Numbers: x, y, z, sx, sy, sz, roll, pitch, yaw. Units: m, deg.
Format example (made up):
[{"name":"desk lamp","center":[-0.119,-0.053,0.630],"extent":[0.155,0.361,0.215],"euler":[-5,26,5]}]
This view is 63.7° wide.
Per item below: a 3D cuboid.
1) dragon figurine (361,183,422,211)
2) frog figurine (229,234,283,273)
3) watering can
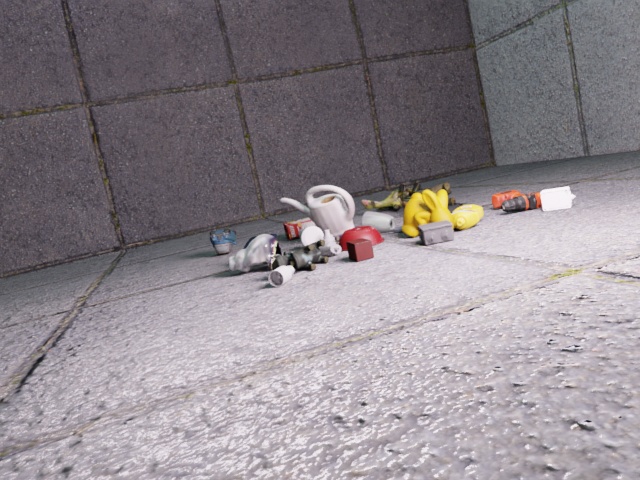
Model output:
[{"name":"dragon figurine","center":[0.394,-0.199,2.567],"extent":[0.412,0.123,0.241],"euler":[-6,-5,-29]},{"name":"frog figurine","center":[-0.208,0.041,1.617],"extent":[0.159,0.120,0.140],"euler":[1,28,11]},{"name":"watering can","center":[0.006,-0.097,1.929],"extent":[0.346,0.221,0.106],"euler":[-6,26,45]}]
